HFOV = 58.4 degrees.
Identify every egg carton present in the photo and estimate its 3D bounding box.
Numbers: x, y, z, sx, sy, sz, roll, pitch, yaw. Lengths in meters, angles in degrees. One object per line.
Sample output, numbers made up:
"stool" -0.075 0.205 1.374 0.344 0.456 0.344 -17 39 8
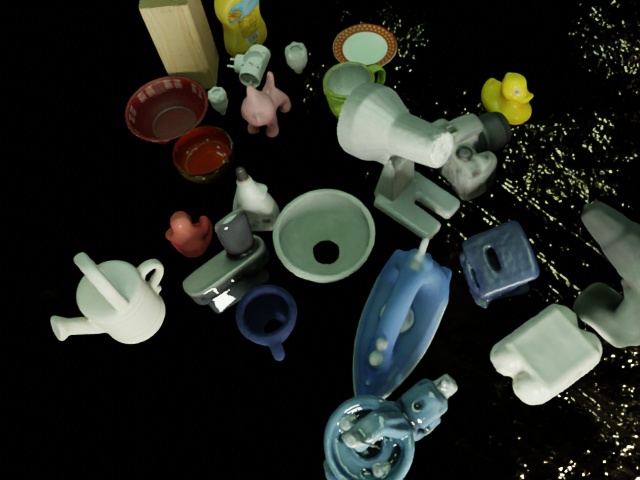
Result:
"egg carton" 0.332 0.168 0.841 0.150 0.069 0.107 -33 65 -12

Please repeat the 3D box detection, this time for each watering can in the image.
"watering can" -0.318 0.088 0.866 0.100 0.194 0.173 23 67 16

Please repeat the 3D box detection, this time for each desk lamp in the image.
"desk lamp" 0.134 -0.134 0.931 0.202 0.214 0.118 36 71 21

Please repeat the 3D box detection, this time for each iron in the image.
"iron" 0.111 0.120 0.843 0.118 0.141 0.258 20 66 15

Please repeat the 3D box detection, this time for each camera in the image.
"camera" 0.272 -0.167 1.000 0.137 0.101 0.143 -25 64 -8

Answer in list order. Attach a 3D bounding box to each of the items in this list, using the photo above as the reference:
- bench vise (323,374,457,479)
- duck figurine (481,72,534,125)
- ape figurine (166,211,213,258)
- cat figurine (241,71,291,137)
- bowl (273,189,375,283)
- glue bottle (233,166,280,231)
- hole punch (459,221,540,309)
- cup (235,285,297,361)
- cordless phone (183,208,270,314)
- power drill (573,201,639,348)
"bench vise" 0.084 0.231 0.744 0.121 0.220 0.208 33 70 20
"duck figurine" 0.349 -0.273 1.056 0.077 0.086 0.104 -38 66 -14
"ape figurine" -0.225 -0.017 0.970 0.077 0.092 0.076 -5 63 3
"cat figurine" -0.106 -0.254 1.067 0.067 0.118 0.128 13 65 12
"bowl" 0.009 0.003 0.949 0.167 0.075 0.167 -2 63 4
"glue bottle" -0.113 -0.069 0.941 0.078 0.173 0.037 1 63 6
"hole punch" 0.278 0.038 0.900 0.101 0.091 0.108 -13 62 -2
"cup" -0.072 0.137 0.876 0.092 0.095 0.117 -19 63 -5
"cordless phone" -0.156 0.024 0.890 0.148 0.185 0.094 -39 66 -14
"power drill" 0.438 0.067 0.805 0.076 0.208 0.229 -41 67 -15
